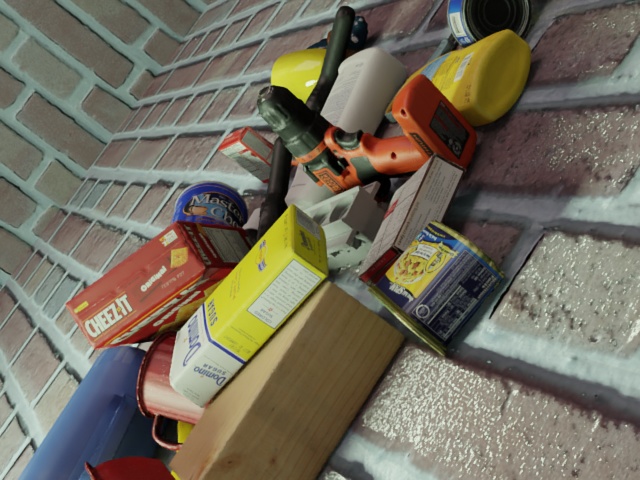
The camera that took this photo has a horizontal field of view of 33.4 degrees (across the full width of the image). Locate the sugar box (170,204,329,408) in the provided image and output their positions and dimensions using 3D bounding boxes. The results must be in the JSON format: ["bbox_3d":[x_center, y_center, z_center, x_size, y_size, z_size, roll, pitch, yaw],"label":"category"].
[{"bbox_3d":[-0.065,0.058,0.945,0.176,0.048,0.093,-45,20,19],"label":"sugar box"}]

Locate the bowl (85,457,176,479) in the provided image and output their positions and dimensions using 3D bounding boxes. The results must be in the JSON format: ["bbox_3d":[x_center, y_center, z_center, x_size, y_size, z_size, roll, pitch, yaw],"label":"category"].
[{"bbox_3d":[-0.134,0.243,0.921,0.055,0.162,0.162,-36,16,-15],"label":"bowl"}]

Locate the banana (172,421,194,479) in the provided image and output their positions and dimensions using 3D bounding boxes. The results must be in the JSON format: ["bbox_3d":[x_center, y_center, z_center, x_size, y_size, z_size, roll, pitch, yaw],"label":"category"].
[{"bbox_3d":[-0.139,0.234,1.084,0.070,0.037,0.197,-30,27,27],"label":"banana"}]

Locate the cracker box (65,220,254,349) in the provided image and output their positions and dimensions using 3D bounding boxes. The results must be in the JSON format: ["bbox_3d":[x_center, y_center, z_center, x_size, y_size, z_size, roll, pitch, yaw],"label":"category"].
[{"bbox_3d":[-0.170,0.054,1.246,0.164,0.072,0.213,-36,-10,12],"label":"cracker box"}]

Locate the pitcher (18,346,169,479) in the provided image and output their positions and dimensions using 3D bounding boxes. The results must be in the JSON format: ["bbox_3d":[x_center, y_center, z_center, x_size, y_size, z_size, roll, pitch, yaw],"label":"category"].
[{"bbox_3d":[-0.244,0.234,1.197,0.149,0.145,0.242,-4,41,25],"label":"pitcher"}]

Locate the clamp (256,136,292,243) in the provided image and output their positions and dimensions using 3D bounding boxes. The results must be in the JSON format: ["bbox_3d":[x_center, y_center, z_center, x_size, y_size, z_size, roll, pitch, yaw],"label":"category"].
[{"bbox_3d":[-0.054,-0.043,1.309,0.171,0.039,0.120,-82,-10,-48],"label":"clamp"}]

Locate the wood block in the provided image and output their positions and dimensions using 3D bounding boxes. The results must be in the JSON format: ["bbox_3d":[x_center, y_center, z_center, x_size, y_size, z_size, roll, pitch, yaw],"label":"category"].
[{"bbox_3d":[-0.029,0.140,0.927,0.206,0.090,0.091,-57,20,-10],"label":"wood block"}]

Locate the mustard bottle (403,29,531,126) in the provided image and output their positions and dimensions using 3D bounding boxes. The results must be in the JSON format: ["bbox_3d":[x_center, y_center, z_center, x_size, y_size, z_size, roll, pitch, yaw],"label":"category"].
[{"bbox_3d":[0.134,-0.154,1.110,0.192,0.058,0.096,-7,54,63],"label":"mustard bottle"}]

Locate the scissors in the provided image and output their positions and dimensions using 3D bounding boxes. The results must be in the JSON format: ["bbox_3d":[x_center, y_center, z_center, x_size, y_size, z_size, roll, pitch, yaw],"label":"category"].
[{"bbox_3d":[0.149,-0.216,1.249,0.202,0.016,0.096,-50,21,7],"label":"scissors"}]

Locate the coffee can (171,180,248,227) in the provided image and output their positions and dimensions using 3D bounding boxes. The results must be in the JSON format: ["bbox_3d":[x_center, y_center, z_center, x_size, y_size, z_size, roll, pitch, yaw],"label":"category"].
[{"bbox_3d":[-0.152,-0.002,1.424,0.103,0.102,0.140,-44,22,24],"label":"coffee can"}]

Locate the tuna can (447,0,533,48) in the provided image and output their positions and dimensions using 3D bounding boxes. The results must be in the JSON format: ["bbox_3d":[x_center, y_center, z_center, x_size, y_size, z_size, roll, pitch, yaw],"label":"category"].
[{"bbox_3d":[0.178,-0.239,1.117,0.086,0.086,0.034,-55,21,-7],"label":"tuna can"}]

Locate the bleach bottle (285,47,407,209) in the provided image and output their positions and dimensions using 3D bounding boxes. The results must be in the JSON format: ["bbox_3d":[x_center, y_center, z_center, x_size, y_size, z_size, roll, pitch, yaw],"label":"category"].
[{"bbox_3d":[0.018,-0.114,1.300,0.103,0.068,0.250,-16,43,61],"label":"bleach bottle"}]

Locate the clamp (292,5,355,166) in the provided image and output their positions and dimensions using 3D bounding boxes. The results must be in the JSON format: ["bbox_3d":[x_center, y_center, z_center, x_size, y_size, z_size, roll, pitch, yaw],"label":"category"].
[{"bbox_3d":[0.009,-0.195,1.408,0.164,0.036,0.210,77,-145,-66],"label":"clamp"}]

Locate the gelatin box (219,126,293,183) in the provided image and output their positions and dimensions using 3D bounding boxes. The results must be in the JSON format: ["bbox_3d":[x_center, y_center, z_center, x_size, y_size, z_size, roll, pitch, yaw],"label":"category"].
[{"bbox_3d":[-0.090,-0.120,1.508,0.030,0.089,0.073,-60,21,-19],"label":"gelatin box"}]

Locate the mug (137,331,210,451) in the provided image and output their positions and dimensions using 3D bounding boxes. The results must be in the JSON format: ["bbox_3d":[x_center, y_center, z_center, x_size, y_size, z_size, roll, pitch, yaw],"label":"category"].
[{"bbox_3d":[-0.131,0.156,1.081,0.082,0.093,0.117,11,69,22],"label":"mug"}]

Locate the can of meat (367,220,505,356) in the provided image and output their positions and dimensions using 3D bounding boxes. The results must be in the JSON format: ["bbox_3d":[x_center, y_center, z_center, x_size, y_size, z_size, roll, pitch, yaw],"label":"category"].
[{"bbox_3d":[0.095,0.036,0.877,0.084,0.057,0.102,-50,20,1],"label":"can of meat"}]

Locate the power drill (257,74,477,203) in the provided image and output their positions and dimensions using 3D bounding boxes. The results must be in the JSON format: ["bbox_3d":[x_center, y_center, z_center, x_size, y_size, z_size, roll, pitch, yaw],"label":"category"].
[{"bbox_3d":[0.047,-0.105,1.066,0.188,0.184,0.057,-11,46,48],"label":"power drill"}]

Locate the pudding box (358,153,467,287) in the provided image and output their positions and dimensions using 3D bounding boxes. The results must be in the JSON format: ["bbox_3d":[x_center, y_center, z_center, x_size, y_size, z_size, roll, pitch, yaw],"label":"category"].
[{"bbox_3d":[0.084,-0.014,0.988,0.113,0.039,0.090,-65,9,-27],"label":"pudding box"}]
